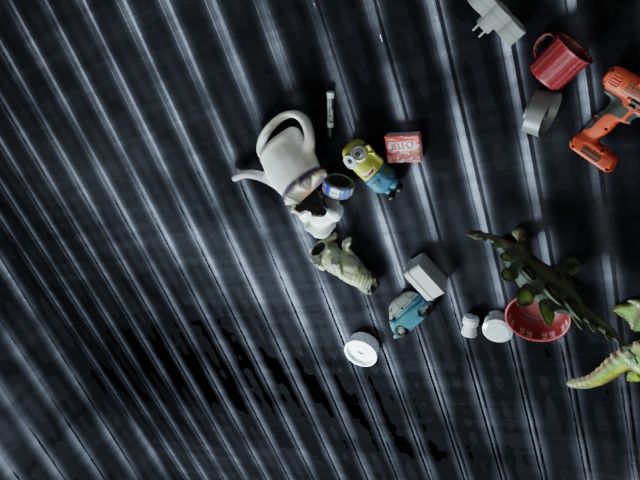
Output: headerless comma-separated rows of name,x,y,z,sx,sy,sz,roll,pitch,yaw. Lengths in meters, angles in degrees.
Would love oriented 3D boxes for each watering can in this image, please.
watering can,-0.110,-0.192,1.395,0.341,0.105,0.226,-41,74,41

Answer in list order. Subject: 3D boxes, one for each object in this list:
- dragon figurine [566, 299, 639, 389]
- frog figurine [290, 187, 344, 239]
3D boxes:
dragon figurine,0.809,0.258,1.293,0.407,0.123,0.242,-14,96,29
frog figurine,0.004,-0.073,1.452,0.137,0.125,0.157,-10,152,21
